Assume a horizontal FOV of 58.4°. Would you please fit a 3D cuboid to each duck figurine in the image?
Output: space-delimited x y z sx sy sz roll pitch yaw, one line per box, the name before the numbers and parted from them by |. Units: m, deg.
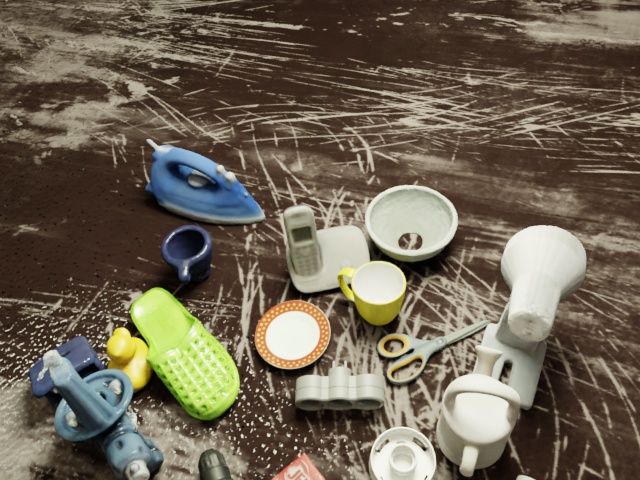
duck figurine | -0.321 0.194 0.944 0.077 0.086 0.104 -14 52 -5

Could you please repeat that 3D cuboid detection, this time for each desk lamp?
desk lamp | 0.312 0.113 0.857 0.117 0.214 0.203 16 56 18

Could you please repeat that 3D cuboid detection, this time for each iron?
iron | -0.232 -0.121 1.142 0.257 0.142 0.119 18 56 19

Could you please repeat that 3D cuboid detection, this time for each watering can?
watering can | 0.216 0.230 0.789 0.101 0.194 0.172 -6 52 2

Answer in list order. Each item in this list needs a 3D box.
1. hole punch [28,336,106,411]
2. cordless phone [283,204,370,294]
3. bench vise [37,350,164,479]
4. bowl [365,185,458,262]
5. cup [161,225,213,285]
hole punch | -0.419 0.213 0.937 0.109 0.091 0.100 -35 57 -19
cordless phone | 0.009 0.004 0.992 0.147 0.185 0.094 -15 52 -5
bench vise | -0.304 0.245 0.818 0.206 0.220 0.122 24 59 23
bowl | 0.167 -0.018 1.062 0.167 0.075 0.167 -3 52 4
cup | -0.233 0.045 1.044 0.091 0.095 0.117 -7 52 1
